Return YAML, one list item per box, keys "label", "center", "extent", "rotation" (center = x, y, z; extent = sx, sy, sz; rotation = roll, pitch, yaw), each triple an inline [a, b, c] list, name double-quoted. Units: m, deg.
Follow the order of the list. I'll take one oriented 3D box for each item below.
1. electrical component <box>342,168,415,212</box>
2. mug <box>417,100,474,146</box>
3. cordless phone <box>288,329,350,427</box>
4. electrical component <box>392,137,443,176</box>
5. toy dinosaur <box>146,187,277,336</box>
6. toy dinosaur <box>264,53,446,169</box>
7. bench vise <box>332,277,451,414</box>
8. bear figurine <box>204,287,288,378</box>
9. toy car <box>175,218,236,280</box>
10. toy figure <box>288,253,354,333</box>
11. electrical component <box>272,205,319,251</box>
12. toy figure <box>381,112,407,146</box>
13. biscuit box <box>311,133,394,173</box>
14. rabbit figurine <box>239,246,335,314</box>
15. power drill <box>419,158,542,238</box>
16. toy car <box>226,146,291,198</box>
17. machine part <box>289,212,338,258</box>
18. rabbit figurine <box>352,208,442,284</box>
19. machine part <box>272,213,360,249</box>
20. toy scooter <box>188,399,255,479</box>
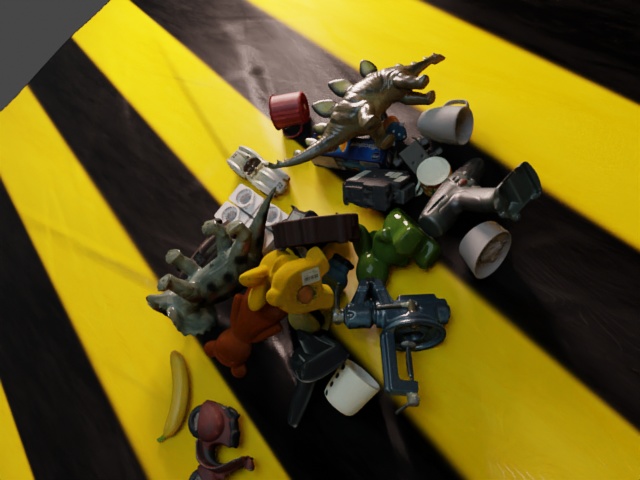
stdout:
- label: "electrical component"
  center: [0.131, -0.108, 1.141]
  extent: [0.134, 0.058, 0.115]
  rotation: [12, 31, 35]
- label: "mug"
  center: [0.274, -0.263, 1.177]
  extent: [0.107, 0.080, 0.109]
  rotation: [12, 74, 40]
- label: "cordless phone"
  center: [-0.022, 0.268, 1.007]
  extent: [0.089, 0.146, 0.184]
  rotation: [20, 84, -12]
- label: "electrical component"
  center: [0.210, -0.186, 1.190]
  extent: [0.102, 0.045, 0.078]
  rotation: [-44, 84, 2]
- label: "toy dinosaur"
  center: [-0.213, 0.068, 1.175]
  extent: [0.405, 0.192, 0.131]
  rotation: [-33, 40, 4]
- label: "toy dinosaur"
  center: [0.088, -0.283, 1.193]
  extent: [0.471, 0.104, 0.199]
  rotation: [-39, 49, -9]
- label: "bench vise"
  center: [0.132, 0.180, 0.970]
  extent: [0.224, 0.128, 0.241]
  rotation: [4, 53, -8]
- label: "bear figurine"
  center: [-0.147, 0.183, 1.139]
  extent: [0.120, 0.132, 0.195]
  rotation: [34, 115, 2]
- label: "toy car"
  center: [-0.267, 0.036, 1.257]
  extent: [0.202, 0.053, 0.089]
  rotation: [-48, 63, 20]
- label: "toy figure"
  center: [0.000, 0.108, 1.107]
  extent: [0.082, 0.089, 0.180]
  rotation: [28, 81, 38]
- label: "electrical component"
  center: [-0.055, -0.013, 1.179]
  extent: [0.075, 0.047, 0.119]
  rotation: [15, 72, 37]
- label: "toy figure"
  center: [0.147, -0.270, 1.250]
  extent: [0.058, 0.064, 0.155]
  rotation: [-28, 52, -34]
- label: "biscuit box"
  center: [0.070, -0.200, 1.249]
  extent: [0.203, 0.059, 0.063]
  rotation: [13, 71, 29]
- label: "rabbit figurine"
  center: [-0.071, 0.078, 1.041]
  extent: [0.162, 0.121, 0.173]
  rotation: [-25, 30, -14]
- label: "power drill"
  center: [0.303, -0.096, 1.012]
  extent: [0.232, 0.085, 0.207]
  rotation: [-43, 26, -23]
- label: "toy car"
  center: [-0.154, -0.171, 1.340]
  extent: [0.202, 0.056, 0.073]
  rotation: [36, 83, 34]
- label: "machine part"
  center: [-0.002, -0.004, 1.198]
  extent: [0.139, 0.039, 0.084]
  rotation: [-40, 47, 4]
- label: "rabbit figurine"
  center: [0.126, 0.023, 1.081]
  extent: [0.170, 0.121, 0.159]
  rotation: [-50, 51, 13]
- label: "machine part"
  center: [-0.009, -0.015, 1.066]
  extent: [0.180, 0.179, 0.056]
  rotation: [-6, 89, 22]
- label: "toy scooter"
  center: [-0.190, 0.403, 1.054]
  extent: [0.135, 0.075, 0.184]
  rotation: [-13, 64, 19]
